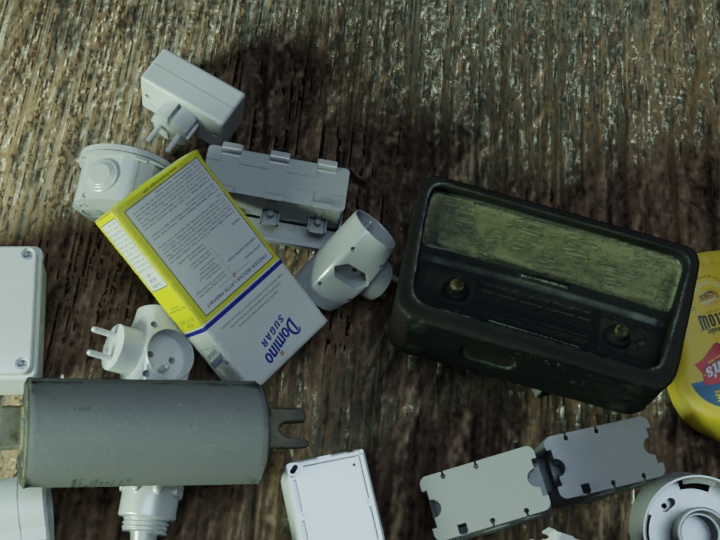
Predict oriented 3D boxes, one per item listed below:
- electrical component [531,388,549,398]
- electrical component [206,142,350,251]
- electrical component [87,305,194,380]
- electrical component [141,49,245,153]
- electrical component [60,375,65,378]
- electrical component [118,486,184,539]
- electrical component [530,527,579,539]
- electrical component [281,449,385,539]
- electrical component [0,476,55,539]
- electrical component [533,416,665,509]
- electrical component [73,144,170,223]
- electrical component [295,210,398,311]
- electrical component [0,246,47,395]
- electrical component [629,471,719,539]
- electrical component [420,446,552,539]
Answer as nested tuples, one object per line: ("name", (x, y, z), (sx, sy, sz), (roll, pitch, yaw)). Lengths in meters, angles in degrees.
("electrical component", (0.148, 0.068, 0.899), (0.044, 0.044, 0.065), (-26, 69, -18))
("electrical component", (-0.073, -0.065, 0.908), (0.121, 0.063, 0.078), (10, 66, -5))
("electrical component", (-0.174, 0.065, 0.837), (0.079, 0.044, 0.077), (21, 62, -33))
("electrical component", (-0.155, -0.134, 0.933), (0.083, 0.047, 0.075), (30, 66, 4))
("electrical component", (-0.218, 0.121, 0.817), (0.081, 0.042, 0.063), (22, 67, 1))
("electrical component", (-0.158, 0.183, 0.799), (0.048, 0.048, 0.062), (8, 71, -6))
("electrical component", (0.137, 0.234, 0.782), (0.079, 0.121, 0.063), (19, 63, -1))
("electrical component", (-0.020, 0.191, 0.808), (0.062, 0.061, 0.096), (-9, 68, -12))
("electrical component", (-0.255, 0.217, 0.764), (0.074, 0.052, 0.138), (-6, 68, -11))
("electrical component", (0.186, 0.155, 0.860), (0.089, 0.055, 0.050), (-10, 69, -13))
("electrical component", (-0.193, -0.067, 0.881), (0.080, 0.080, 0.051), (10, 72, -5))
("electrical component", (0.000, 0.000, 0.893), (0.079, 0.077, 0.043), (31, 22, -36))
("electrical component", (-0.301, 0.040, 0.830), (0.109, 0.056, 0.108), (0, 67, -9))
("electrical component", (0.267, 0.209, 0.859), (0.099, 0.064, 0.099), (-1, 76, 2))
("electrical component", (0.098, 0.174, 0.827), (0.089, 0.055, 0.050), (-18, 70, 5))
